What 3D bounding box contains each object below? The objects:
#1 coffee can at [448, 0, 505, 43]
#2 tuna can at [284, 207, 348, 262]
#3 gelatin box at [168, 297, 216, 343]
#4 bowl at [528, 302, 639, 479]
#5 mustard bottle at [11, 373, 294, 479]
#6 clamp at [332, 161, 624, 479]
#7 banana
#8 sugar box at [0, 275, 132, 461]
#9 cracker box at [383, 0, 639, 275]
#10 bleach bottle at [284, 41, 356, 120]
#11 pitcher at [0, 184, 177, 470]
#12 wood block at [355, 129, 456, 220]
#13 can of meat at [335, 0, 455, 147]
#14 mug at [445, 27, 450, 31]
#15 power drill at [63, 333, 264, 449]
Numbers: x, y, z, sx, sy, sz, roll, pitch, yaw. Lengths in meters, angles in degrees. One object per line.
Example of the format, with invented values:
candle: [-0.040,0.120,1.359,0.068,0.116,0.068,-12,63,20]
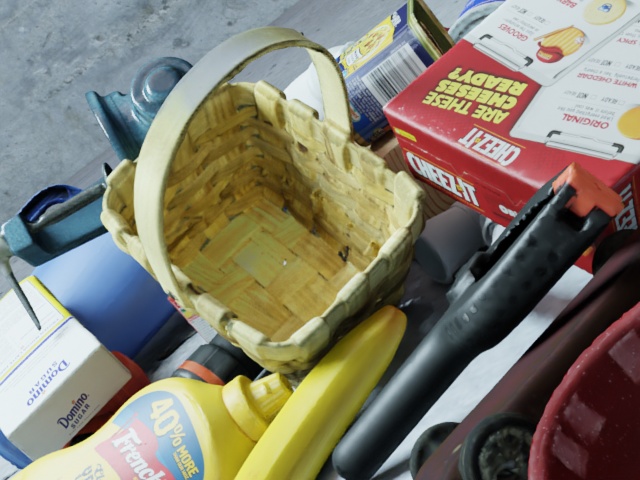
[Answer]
coffee can: [0.166,-0.172,0.882,0.103,0.102,0.140,-27,20,35]
tuna can: [-0.005,0.001,0.813,0.033,0.086,0.086,-42,17,-7]
gelatin box: [-0.073,0.044,0.862,0.030,0.073,0.089,-28,19,36]
bowl: [0.153,0.065,0.358,0.162,0.055,0.162,-35,17,12]
mustard bottle: [-0.097,0.139,0.642,0.192,0.058,0.096,-35,57,8]
clamp: [0.078,0.036,0.528,0.164,0.036,0.210,-52,-3,-29]
banana: [-0.009,0.116,0.588,0.070,0.037,0.197,-30,19,48]
sugar box: [-0.219,0.095,0.824,0.093,0.048,0.176,-45,35,-11]
cracker box: [0.171,-0.094,0.623,0.213,0.072,0.164,-42,44,-14]
bleach bottle: [-0.007,-0.119,1.011,0.102,0.068,0.251,-19,-10,-18]
pitcher: [-0.235,0.076,0.970,0.149,0.145,0.242,24,67,37]
wood block: [0.058,-0.053,0.817,0.090,0.090,0.206,-41,17,-9]
can of meat: [0.050,-0.119,0.747,0.084,0.057,0.102,-36,17,18]
mug: [0.116,-0.153,0.986,0.117,0.093,0.081,-6,14,1]
power drill: [-0.125,0.120,0.795,0.184,0.057,0.188,-48,19,-28]
